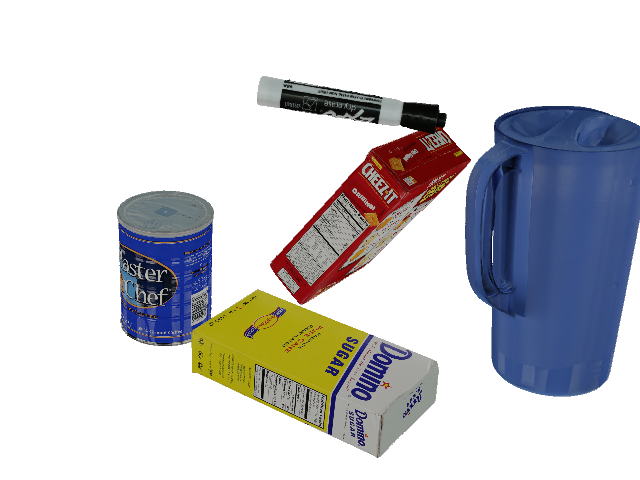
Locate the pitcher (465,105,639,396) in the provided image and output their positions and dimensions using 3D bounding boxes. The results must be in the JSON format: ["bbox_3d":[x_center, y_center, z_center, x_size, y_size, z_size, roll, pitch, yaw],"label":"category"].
[{"bbox_3d":[0.203,0.012,0.933,0.149,0.243,0.145,5,23,11],"label":"pitcher"}]

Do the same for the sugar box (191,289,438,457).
[{"bbox_3d":[-0.005,0.098,0.834,0.176,0.048,0.093,17,29,28],"label":"sugar box"}]

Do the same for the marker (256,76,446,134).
[{"bbox_3d":[0.020,-0.086,0.682,0.121,0.020,0.020,10,0,3],"label":"marker"}]

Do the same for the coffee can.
[{"bbox_3d":[-0.169,0.030,1.170,0.103,0.140,0.103,3,27,-2],"label":"coffee can"}]

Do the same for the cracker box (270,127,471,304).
[{"bbox_3d":[0.056,-0.033,1.257,0.214,0.072,0.163,-48,-12,35],"label":"cracker box"}]
